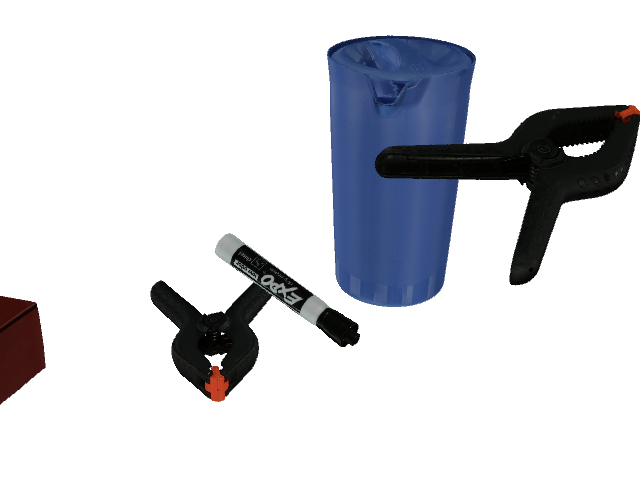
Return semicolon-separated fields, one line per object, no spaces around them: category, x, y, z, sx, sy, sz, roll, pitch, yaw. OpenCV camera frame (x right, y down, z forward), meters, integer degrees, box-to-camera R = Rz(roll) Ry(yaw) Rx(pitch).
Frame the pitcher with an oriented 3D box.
pitcher;0.073;-0.069;1.016;0.149;0.243;0.145;-15;31;-30

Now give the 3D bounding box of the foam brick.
foam brick;-0.231;0.077;0.716;0.053;0.051;0.078;9;28;24

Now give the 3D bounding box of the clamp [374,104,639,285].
clamp;0.169;-0.048;0.803;0.209;0.036;0.165;-20;46;-20

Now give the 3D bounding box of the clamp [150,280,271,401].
clamp;-0.109;0.084;0.995;0.120;0.039;0.171;-4;29;5

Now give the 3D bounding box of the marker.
marker;-0.022;0.034;0.721;0.121;0.020;0.020;35;16;24
